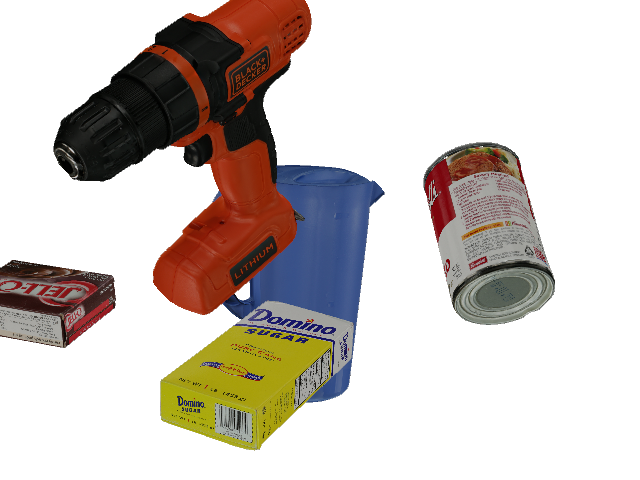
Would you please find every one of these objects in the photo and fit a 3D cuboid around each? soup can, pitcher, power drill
[{"bbox_3d":[0.110,-0.004,0.702,0.068,0.102,0.068,-6,-37,-4],"label":"soup can"},{"bbox_3d":[-0.026,0.043,1.133,0.149,0.243,0.144,8,13,22],"label":"pitcher"},{"bbox_3d":[-0.073,-0.043,0.643,0.057,0.188,0.184,32,54,26],"label":"power drill"}]

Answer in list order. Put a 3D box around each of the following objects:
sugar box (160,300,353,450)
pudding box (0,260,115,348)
[{"bbox_3d":[-0.050,0.109,0.914,0.093,0.048,0.176,14,28,23],"label":"sugar box"},{"bbox_3d":[-0.256,0.056,0.966,0.114,0.039,0.090,6,21,18],"label":"pudding box"}]
